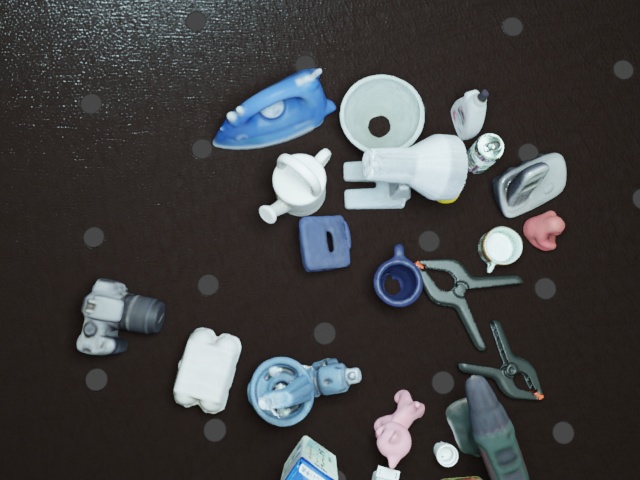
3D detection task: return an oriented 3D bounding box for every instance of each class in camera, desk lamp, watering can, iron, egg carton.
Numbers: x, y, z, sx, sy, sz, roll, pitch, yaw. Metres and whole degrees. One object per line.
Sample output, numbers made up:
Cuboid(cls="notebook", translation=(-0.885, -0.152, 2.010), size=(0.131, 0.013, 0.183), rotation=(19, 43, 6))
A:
Cuboid(cls="camera", translation=(-0.370, 0.151, 1.075), size=(0.137, 0.101, 0.143), rotation=(10, 82, 1))
Cuboid(cls="desk lamp", translation=(0.150, -0.121, 1.063), size=(0.203, 0.213, 0.118), rotation=(-3, 82, -1))
Cuboid(cls="watering can", translation=(-0.041, -0.102, 1.068), size=(0.101, 0.194, 0.173), rotation=(19, 82, 2))
Cuboid(cls="iron", translation=(-0.101, -0.257, 1.114), size=(0.258, 0.141, 0.118), rotation=(-26, 83, -4))
Cuboid(cls="egg carton", translation=(-0.213, 0.245, 1.081), size=(0.107, 0.069, 0.150), rotation=(14, 82, 1))

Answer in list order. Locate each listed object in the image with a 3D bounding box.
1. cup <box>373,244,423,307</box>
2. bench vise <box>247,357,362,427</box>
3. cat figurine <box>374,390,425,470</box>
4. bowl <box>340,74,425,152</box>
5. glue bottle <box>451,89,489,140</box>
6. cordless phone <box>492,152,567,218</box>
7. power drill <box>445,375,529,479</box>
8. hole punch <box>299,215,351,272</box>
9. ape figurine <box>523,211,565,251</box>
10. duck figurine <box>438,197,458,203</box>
Cuboid(cls="cup", translation=(0.144, 0.070, 1.097), size=(0.091, 0.095, 0.118), rotation=(1, 82, 0))
Cuboid(cls="bench vise", translation=(-0.036, 0.250, 1.007), size=(0.207, 0.219, 0.121), rotation=(-29, 83, -4))
Cuboid(cls="cat figurine", translation=(0.146, 0.346, 1.048), size=(0.067, 0.118, 0.128), rotation=(35, 83, 4))
Cuboid(cls="bowl", translation=(0.121, -0.240, 1.149), size=(0.167, 0.075, 0.167), rotation=(0, 82, -1))
Cuboid(cls="glue bottle", translation=(0.294, -0.253, 1.104), size=(0.037, 0.173, 0.078), rotation=(-19, 83, -3))
Cuboid(cls="cordless phone", translation=(0.414, -0.117, 1.081), size=(0.147, 0.185, 0.094), rotation=(-28, 83, -4))
Cuboid(cls="power drill", translation=(0.288, 0.339, 1.006), size=(0.075, 0.208, 0.229), rotation=(-22, 83, -3))
Cuboid(cls="hole punch", translation=(0.010, 0.004, 1.106), size=(0.101, 0.091, 0.109), rotation=(-9, 82, -2))
Cuboid(cls="ape figurine", translation=(0.444, -0.023, 1.116), size=(0.076, 0.092, 0.078), rotation=(24, 83, 3))
Cuboid(cls="duck figurine", translation=(0.252, -0.130, 1.131), size=(0.077, 0.086, 0.104), rotation=(-4, 82, -1))
